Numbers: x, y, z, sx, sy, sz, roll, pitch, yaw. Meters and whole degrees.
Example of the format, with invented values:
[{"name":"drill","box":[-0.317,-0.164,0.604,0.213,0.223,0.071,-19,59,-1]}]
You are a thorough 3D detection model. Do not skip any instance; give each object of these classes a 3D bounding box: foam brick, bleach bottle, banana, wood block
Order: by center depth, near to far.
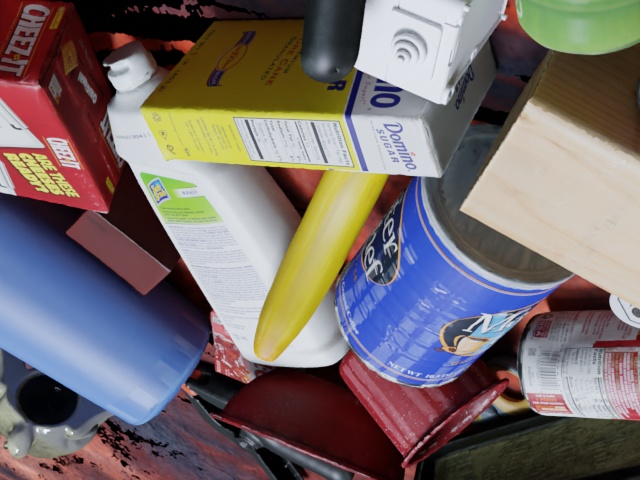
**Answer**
[{"name":"wood block","box":[0.189,-0.018,0.527,0.206,0.090,0.090,30,143,4]},{"name":"banana","box":[0.005,-0.010,0.666,0.037,0.069,0.198,32,124,9]},{"name":"bleach bottle","box":[-0.064,-0.023,0.724,0.103,0.068,0.250,-3,129,37]},{"name":"foam brick","box":[-0.139,-0.008,0.801,0.078,0.051,0.053,41,141,-12]}]

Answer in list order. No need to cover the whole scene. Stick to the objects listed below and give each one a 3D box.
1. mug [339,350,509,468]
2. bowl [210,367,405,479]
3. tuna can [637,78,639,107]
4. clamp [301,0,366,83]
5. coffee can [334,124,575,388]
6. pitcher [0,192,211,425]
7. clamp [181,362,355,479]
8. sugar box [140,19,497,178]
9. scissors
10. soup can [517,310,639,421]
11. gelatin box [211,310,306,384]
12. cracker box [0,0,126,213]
[{"name":"mug","box":[0.067,0.100,0.739,0.081,0.093,0.117,50,160,19]},{"name":"bowl","box":[0.001,0.138,0.807,0.162,0.055,0.162,22,169,4]},{"name":"tuna can","box":[0.189,-0.064,0.478,0.086,0.086,0.034,29,141,3]},{"name":"clamp","box":[0.007,-0.197,0.459,0.165,0.036,0.210,59,138,38]},{"name":"coffee can","box":[0.080,0.013,0.628,0.103,0.102,0.140,33,143,-1]},{"name":"pitcher","box":[-0.213,0.039,0.858,0.242,0.149,0.145,37,128,-12]},{"name":"clamp","box":[-0.048,0.171,0.950,0.171,0.039,0.120,44,141,-15]},{"name":"sugar box","box":[-0.002,-0.082,0.586,0.176,0.093,0.048,3,135,31]},{"name":"scissors","box":[0.156,0.148,0.800,0.201,0.016,0.096,45,141,-18]},{"name":"soup can","box":[0.182,0.077,0.659,0.102,0.068,0.068,-4,131,39]},{"name":"gelatin box","box":[-0.049,0.086,0.861,0.073,0.030,0.089,20,143,14]},{"name":"cracker box","box":[-0.247,-0.100,0.701,0.214,0.072,0.164,11,157,9]}]
